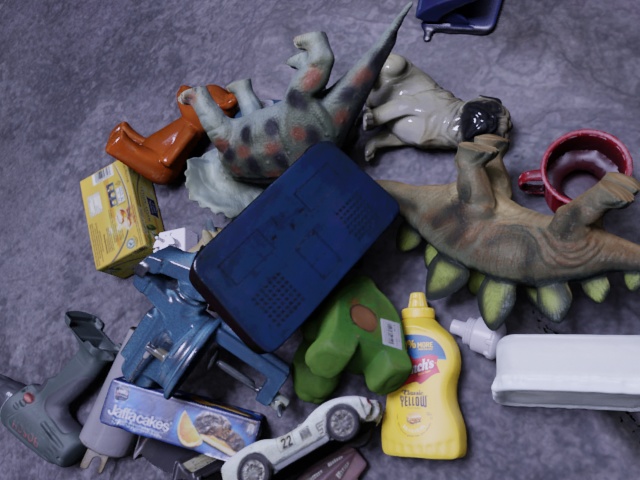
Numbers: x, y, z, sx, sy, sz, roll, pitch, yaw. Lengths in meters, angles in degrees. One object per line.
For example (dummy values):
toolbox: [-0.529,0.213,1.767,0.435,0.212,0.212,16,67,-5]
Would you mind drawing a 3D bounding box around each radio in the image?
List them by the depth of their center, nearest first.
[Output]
radio: [-0.029,0.004,0.603,0.131,0.073,0.229,45,68,-4]

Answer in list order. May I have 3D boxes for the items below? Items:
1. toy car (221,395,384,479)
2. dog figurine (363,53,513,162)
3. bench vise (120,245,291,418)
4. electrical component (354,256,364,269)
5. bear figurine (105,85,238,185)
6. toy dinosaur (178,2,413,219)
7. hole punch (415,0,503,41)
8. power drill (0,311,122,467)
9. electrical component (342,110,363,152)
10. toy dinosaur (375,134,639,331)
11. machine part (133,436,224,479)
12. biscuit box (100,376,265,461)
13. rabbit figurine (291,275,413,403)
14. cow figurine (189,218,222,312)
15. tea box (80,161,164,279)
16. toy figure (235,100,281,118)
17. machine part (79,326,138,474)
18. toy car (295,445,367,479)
toy car: [-0.018,0.238,0.624,0.202,0.073,0.056,-31,57,3]
dog figurine: [0.155,-0.190,0.733,0.191,0.121,0.172,-2,76,6]
bench vise: [-0.127,0.119,0.661,0.241,0.129,0.223,35,93,1]
electrical component: [-0.001,-0.002,0.729,0.075,0.047,0.119,-23,47,-35]
bear figurine: [-0.226,-0.186,0.849,0.196,0.132,0.120,-49,27,9]
toy dinosaur: [-0.046,-0.142,0.709,0.405,0.131,0.192,-13,102,33]
hole punch: [0.198,-0.363,0.765,0.116,0.092,0.142,12,83,28]
power drill: [-0.411,0.212,0.825,0.232,0.086,0.207,35,85,24]
electrical component: [0.009,-0.164,0.785,0.045,0.078,0.102,29,91,54]
toy dinosaur: [0.180,-0.016,0.616,0.472,0.105,0.198,28,118,40]
machine part: [-0.190,0.290,0.725,0.139,0.084,0.039,7,102,31]
biscuit box: [-0.177,0.232,0.700,0.203,0.063,0.059,15,81,2]
rabbit figurine: [0.010,0.128,0.662,0.170,0.121,0.159,-52,35,39]
cow figurine: [-0.111,0.043,0.760,0.195,0.085,0.127,9,83,26]
tea box: [-0.317,-0.036,0.870,0.098,0.068,0.170,-25,68,13]
toy figure: [-0.053,-0.193,0.825,0.155,0.058,0.064,-14,87,15]
machine part: [-0.272,0.216,0.772,0.079,0.079,0.243,20,80,25]
toy car: [-0.027,0.329,0.659,0.202,0.053,0.089,-46,61,4]
